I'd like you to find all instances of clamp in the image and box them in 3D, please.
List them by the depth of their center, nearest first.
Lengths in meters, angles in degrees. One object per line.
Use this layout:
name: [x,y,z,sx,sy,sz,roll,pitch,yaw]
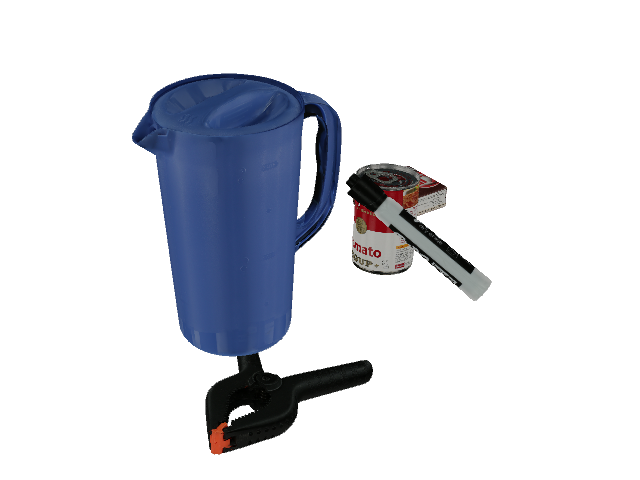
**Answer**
clamp: [-0.046,0.156,1.100,0.165,0.036,0.209,11,27,15]

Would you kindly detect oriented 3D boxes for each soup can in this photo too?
soup can: [0.069,-0.023,1.138,0.068,0.102,0.068,2,25,-1]

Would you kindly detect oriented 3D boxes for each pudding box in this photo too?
pudding box: [0.117,-0.067,1.586,0.113,0.039,0.090,-21,35,-29]

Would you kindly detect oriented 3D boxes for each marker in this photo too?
marker: [0.066,-0.004,0.734,0.121,0.020,0.020,41,-1,0]

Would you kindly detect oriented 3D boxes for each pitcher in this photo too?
pitcher: [-0.071,-0.022,0.970,0.149,0.243,0.144,10,33,16]
